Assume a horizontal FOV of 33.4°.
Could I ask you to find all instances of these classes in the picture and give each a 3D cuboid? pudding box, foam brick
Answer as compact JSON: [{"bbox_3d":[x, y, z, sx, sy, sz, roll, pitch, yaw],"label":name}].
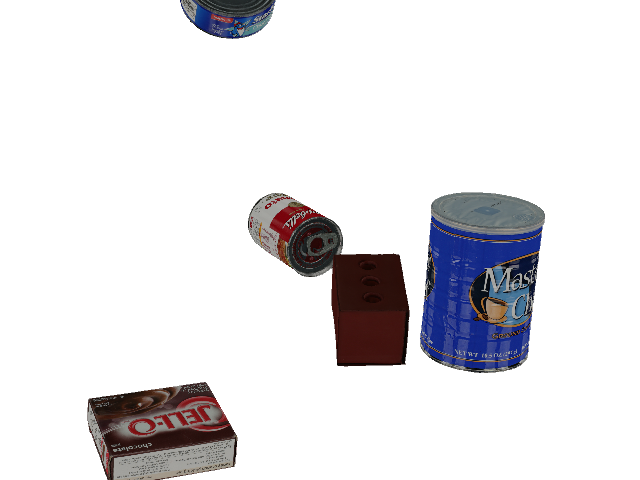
[{"bbox_3d":[-0.139,0.168,0.930,0.113,0.039,0.090,-7,26,-22],"label":"pudding box"},{"bbox_3d":[0.036,0.051,0.799,0.053,0.051,0.078,-1,32,-3],"label":"foam brick"}]

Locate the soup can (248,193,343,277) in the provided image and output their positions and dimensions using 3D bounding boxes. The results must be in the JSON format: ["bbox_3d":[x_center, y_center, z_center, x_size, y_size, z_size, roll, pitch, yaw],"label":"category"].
[{"bbox_3d":[-0.029,-0.008,1.180,0.068,0.068,0.102,0,18,-31],"label":"soup can"}]

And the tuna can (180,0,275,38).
[{"bbox_3d":[-0.081,-0.221,0.945,0.086,0.086,0.034,0,-30,-14],"label":"tuna can"}]

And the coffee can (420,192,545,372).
[{"bbox_3d":[0.148,0.037,0.988,0.103,0.140,0.103,2,20,-1],"label":"coffee can"}]
